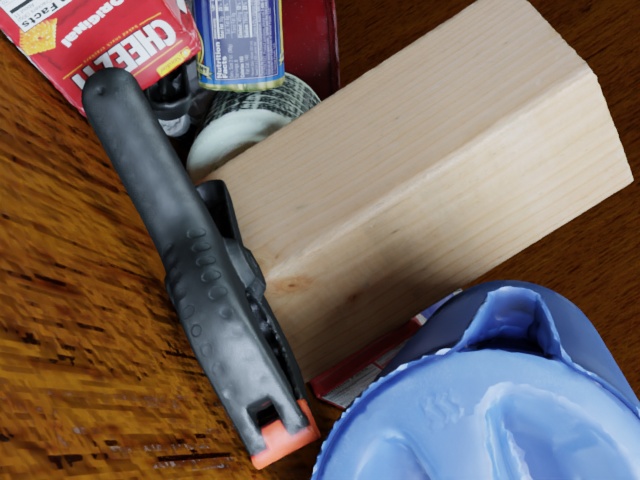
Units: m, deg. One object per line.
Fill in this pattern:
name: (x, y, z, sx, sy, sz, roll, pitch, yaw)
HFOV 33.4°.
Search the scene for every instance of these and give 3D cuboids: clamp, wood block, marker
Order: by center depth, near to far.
clamp: (-0.043, 0.016, 0.454, 0.171, 0.039, 0.120, 66, 12, 20)
wood block: (0.042, -0.026, 0.551, 0.090, 0.206, 0.091, 52, 8, -46)
clamp: (-0.101, -0.156, 0.654, 0.210, 0.036, 0.164, -144, -130, -79)
marker: (-0.084, -0.071, 0.702, 0.020, 0.020, 0.121, 58, 5, 5)

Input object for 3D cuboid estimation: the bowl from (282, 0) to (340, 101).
bowl: (-0.017, -0.110, 0.753, 0.162, 0.055, 0.162, 176, -89, -88)

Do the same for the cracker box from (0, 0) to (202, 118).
cracker box: (-0.146, -0.176, 0.452, 0.164, 0.072, 0.213, 61, 6, 37)

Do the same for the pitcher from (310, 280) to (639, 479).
pitcher: (0.080, 0.099, 0.480, 0.145, 0.149, 0.242, 49, 13, 3)

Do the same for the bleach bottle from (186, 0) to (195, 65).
bleach bottle: (-0.091, -0.188, 0.800, 0.102, 0.068, 0.250, -87, 159, -47)

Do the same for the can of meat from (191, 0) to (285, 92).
can of meat: (-0.051, -0.141, 0.637, 0.102, 0.057, 0.084, -105, -168, -66)

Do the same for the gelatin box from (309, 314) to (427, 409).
gelatin box: (0.033, 0.069, 0.642, 0.030, 0.073, 0.089, 58, 6, 23)

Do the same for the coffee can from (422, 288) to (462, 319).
coffee can: (0.071, 0.086, 0.733, 0.140, 0.103, 0.102, 58, 5, 10)
